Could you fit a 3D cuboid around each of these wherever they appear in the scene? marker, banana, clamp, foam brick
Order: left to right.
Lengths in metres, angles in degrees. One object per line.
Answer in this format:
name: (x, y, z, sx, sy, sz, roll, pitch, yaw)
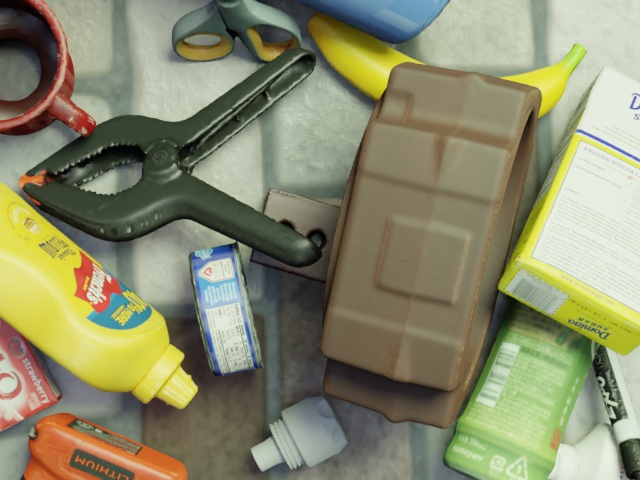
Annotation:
clamp: (-0.094, -0.055, 0.707, 0.210, 0.036, 0.164, -1, 60, 14)
foam brick: (-0.005, 0.001, 0.726, 0.078, 0.051, 0.053, 15, 88, -5)
banana: (0.086, -0.113, 0.746, 0.197, 0.037, 0.069, 7, 75, -6)
marker: (0.202, 0.108, 0.726, 0.020, 0.020, 0.121, -5, 56, -5)

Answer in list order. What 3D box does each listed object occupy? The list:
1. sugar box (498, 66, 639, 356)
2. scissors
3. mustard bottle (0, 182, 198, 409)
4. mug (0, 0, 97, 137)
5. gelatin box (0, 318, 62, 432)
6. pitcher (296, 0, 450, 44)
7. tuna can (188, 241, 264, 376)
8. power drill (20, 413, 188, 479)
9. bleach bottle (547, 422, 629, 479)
sugar box: (0.190, -0.023, 0.689, 0.093, 0.048, 0.176, 29, 58, 2)
scissors: (-0.072, -0.148, 0.663, 0.096, 0.201, 0.016, -7, 77, 18)
mustard bottle: (-0.158, 0.044, 0.689, 0.191, 0.096, 0.058, 40, 102, -4)
mug: (-0.196, -0.106, 0.697, 0.117, 0.081, 0.093, 33, 86, -3)
gelatin box: (-0.226, 0.085, 0.715, 0.073, 0.030, 0.089, -26, 91, -5)
pitcher: (-0.030, -0.221, 0.669, 0.242, 0.149, 0.145, 24, 129, -20)
tuna can: (-0.062, 0.046, 0.703, 0.033, 0.086, 0.086, -12, 90, -3)
power drill: (-0.159, 0.223, 0.704, 0.184, 0.057, 0.187, 25, 87, -3)
bleach bottle: (0.278, 0.169, 0.742, 0.250, 0.068, 0.102, 11, 87, -2)
